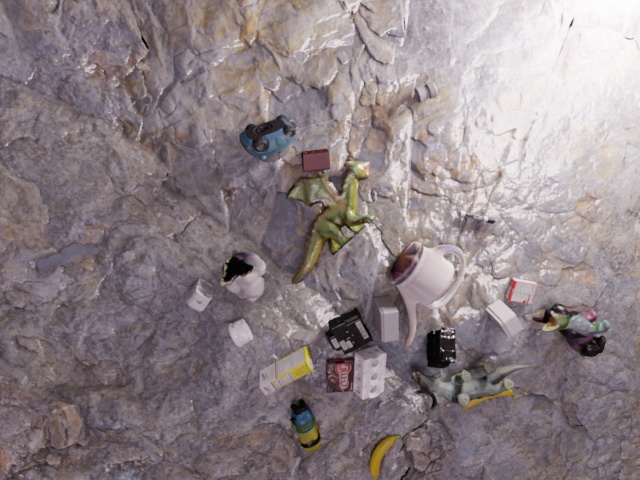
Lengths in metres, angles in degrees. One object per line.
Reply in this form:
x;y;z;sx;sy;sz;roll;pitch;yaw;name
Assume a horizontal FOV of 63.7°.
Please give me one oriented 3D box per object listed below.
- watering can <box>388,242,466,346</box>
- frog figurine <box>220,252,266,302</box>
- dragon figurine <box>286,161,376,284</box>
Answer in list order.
0.306;0.151;1.600;0.223;0.105;0.346;33;95;-16;watering can
-0.217;0.110;1.550;0.137;0.125;0.157;-42;145;1;frog figurine
0.005;-0.076;1.515;0.409;0.123;0.242;-40;92;6;dragon figurine
